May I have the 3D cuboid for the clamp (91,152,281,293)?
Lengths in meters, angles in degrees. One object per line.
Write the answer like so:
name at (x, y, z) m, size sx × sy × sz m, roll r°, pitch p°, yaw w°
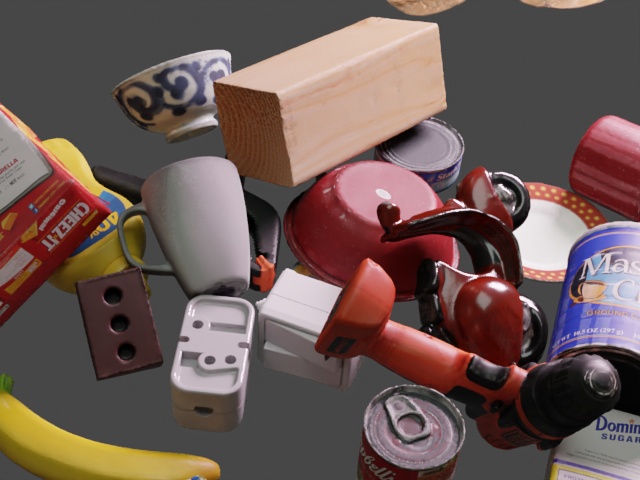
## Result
clamp at (-0.090, -0.033, 0.969) m, size 0.164 × 0.036 × 0.210 m, roll -27°, pitch 51°, yaw -28°

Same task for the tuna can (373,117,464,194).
tuna can at (0.095, -0.082, 1.034) m, size 0.086 × 0.034 × 0.086 m, roll 2°, pitch 44°, yaw -2°

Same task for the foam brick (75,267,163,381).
foam brick at (-0.156, 0.067, 0.828) m, size 0.053 × 0.051 × 0.078 m, roll -14°, pitch 85°, yaw -14°

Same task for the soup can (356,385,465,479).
soup can at (0.060, 0.158, 0.741) m, size 0.068 × 0.102 × 0.068 m, roll 2°, pitch 45°, yaw -2°

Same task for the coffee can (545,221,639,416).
coffee can at (0.237, 0.069, 0.844) m, size 0.103 × 0.103 × 0.140 m, roll 15°, pitch 46°, yaw 11°

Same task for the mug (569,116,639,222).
mug at (0.294, -0.065, 1.001) m, size 0.082 × 0.093 × 0.117 m, roll 31°, pitch 17°, yaw 34°

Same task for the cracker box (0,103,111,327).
cracker box at (-0.301, -0.034, 0.888) m, size 0.164 × 0.072 × 0.214 m, roll -47°, pitch 59°, yaw -4°

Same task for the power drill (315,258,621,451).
power drill at (0.097, 0.084, 0.741) m, size 0.187 × 0.185 × 0.057 m, roll 29°, pitch 67°, yaw -1°

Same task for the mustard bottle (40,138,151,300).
mustard bottle at (-0.206, -0.007, 0.918) m, size 0.096 × 0.058 × 0.192 m, roll -36°, pitch 57°, yaw -21°

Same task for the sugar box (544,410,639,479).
sugar box at (0.201, 0.199, 0.752) m, size 0.093 × 0.048 × 0.176 m, roll 15°, pitch 42°, yaw 11°

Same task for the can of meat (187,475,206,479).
can of meat at (-0.095, 0.215, 0.706) m, size 0.083 × 0.057 × 0.102 m, roll -19°, pitch 50°, yaw -26°

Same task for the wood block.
wood block at (0.013, -0.132, 0.987) m, size 0.205 × 0.090 × 0.091 m, roll -29°, pitch 31°, yaw -36°

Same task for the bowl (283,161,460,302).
bowl at (0.051, -0.021, 0.937) m, size 0.162 × 0.055 × 0.162 m, roll 9°, pitch 40°, yaw -8°

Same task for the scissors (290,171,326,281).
scissors at (-0.006, 0.001, 0.955) m, size 0.096 × 0.016 × 0.202 m, roll -12°, pitch 47°, yaw -19°

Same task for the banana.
banana at (-0.172, 0.151, 0.777) m, size 0.198 × 0.037 × 0.069 m, roll 21°, pitch 47°, yaw 16°
